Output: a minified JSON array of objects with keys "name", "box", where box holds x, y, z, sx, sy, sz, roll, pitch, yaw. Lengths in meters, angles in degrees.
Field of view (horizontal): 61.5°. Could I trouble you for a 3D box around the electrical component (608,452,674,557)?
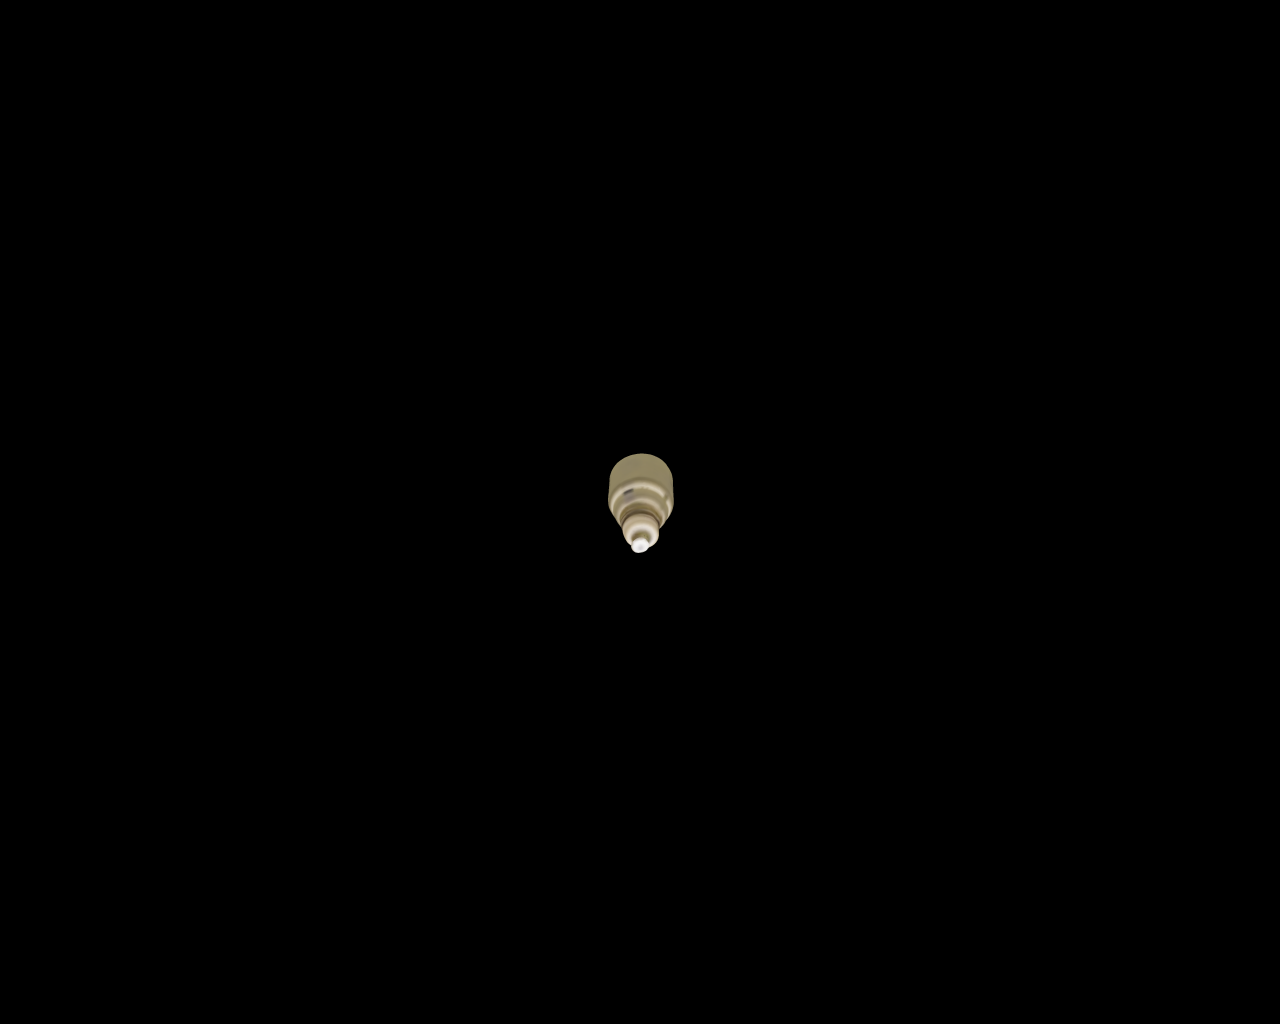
[{"name":"electrical component","box":[0.001,-0.003,0.650,0.040,0.040,0.078,0,37,0]}]
